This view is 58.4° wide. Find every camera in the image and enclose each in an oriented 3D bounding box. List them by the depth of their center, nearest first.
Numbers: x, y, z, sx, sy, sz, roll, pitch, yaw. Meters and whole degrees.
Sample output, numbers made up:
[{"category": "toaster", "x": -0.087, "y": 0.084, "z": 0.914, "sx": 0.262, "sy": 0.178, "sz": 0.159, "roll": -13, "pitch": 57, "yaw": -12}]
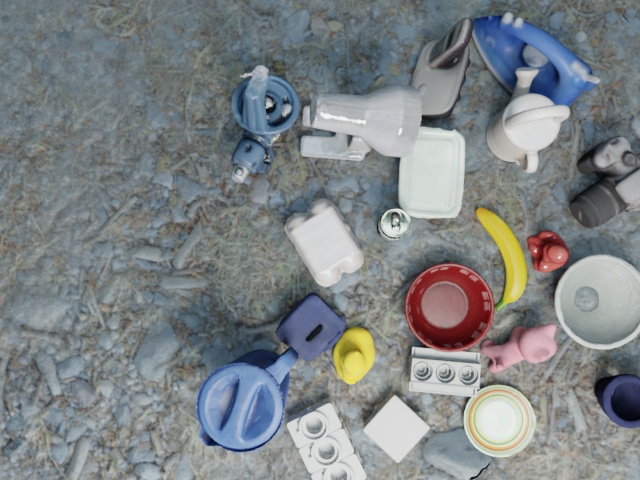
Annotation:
[{"category": "camera", "x": 0.518, "y": -0.095, "z": 1.030, "sx": 0.137, "sy": 0.101, "sz": 0.143, "roll": -34, "pitch": 87, "yaw": 0}]

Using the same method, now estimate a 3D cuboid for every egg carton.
[{"category": "egg carton", "x": 0.010, "y": 0.004, "z": 1.056, "sx": 0.107, "sy": 0.069, "sz": 0.150, "roll": -33, "pitch": 87, "yaw": 0}]

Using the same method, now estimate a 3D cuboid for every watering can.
[{"category": "watering can", "x": 0.358, "y": -0.208, "z": 0.991, "sx": 0.101, "sy": 0.194, "sz": 0.173, "roll": -27, "pitch": 87, "yaw": 1}]

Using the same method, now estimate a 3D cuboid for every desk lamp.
[{"category": "desk lamp", "x": 0.062, "y": -0.199, "z": 0.989, "sx": 0.203, "sy": 0.213, "sz": 0.118, "roll": 3, "pitch": 88, "yaw": 2}]

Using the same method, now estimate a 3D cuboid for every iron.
[{"category": "iron", "x": 0.379, "y": -0.335, "z": 1.021, "sx": 0.258, "sy": 0.141, "sz": 0.119, "roll": 40, "pitch": 90, "yaw": 3}]

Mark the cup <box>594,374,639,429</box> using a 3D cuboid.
[{"category": "cup", "x": 0.542, "y": 0.269, "z": 1.019, "sx": 0.118, "sy": 0.095, "sz": 0.092, "roll": -37, "pitch": 87, "yaw": 0}]

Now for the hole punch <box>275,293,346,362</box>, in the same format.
[{"category": "hole punch", "x": -0.014, "y": 0.159, "z": 1.040, "sx": 0.101, "sy": 0.091, "sz": 0.109, "roll": 44, "pitch": 90, "yaw": 3}]

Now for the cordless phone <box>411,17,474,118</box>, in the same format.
[{"category": "cordless phone", "x": 0.217, "y": -0.299, "z": 1.003, "sx": 0.094, "sy": 0.185, "sz": 0.148, "roll": 12, "pitch": 88, "yaw": 2}]

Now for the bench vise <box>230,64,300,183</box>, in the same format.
[{"category": "bench vise", "x": -0.098, "y": -0.203, "z": 0.990, "sx": 0.121, "sy": 0.220, "sz": 0.207, "roll": 3, "pitch": 88, "yaw": 2}]

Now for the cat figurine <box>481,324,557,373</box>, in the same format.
[{"category": "cat figurine", "x": 0.361, "y": 0.195, "z": 1.015, "sx": 0.128, "sy": 0.118, "sz": 0.067, "roll": -28, "pitch": 87, "yaw": 1}]

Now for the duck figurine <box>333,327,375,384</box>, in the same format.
[{"category": "duck figurine", "x": 0.063, "y": 0.212, "z": 1.039, "sx": 0.077, "sy": 0.086, "sz": 0.105, "roll": 14, "pitch": 88, "yaw": 2}]

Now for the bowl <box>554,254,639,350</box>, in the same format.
[{"category": "bowl", "x": 0.496, "y": 0.110, "z": 1.036, "sx": 0.167, "sy": 0.075, "sz": 0.167, "roll": 0, "pitch": 88, "yaw": 2}]

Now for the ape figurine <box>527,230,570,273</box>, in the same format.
[{"category": "ape figurine", "x": 0.418, "y": 0.023, "z": 1.033, "sx": 0.076, "sy": 0.092, "sz": 0.078, "roll": 26, "pitch": 89, "yaw": 3}]
